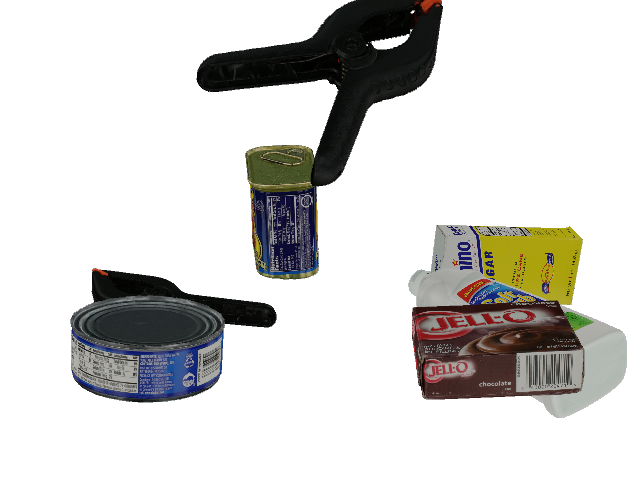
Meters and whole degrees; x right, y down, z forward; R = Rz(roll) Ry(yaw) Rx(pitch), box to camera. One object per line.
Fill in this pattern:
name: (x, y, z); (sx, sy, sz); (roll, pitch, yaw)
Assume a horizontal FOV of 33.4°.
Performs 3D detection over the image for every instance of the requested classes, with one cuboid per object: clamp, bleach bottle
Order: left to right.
clamp: (-0.174, 0.073, 1.114); (0.210, 0.036, 0.164); (16, 20, 29)
clamp: (0.021, -0.103, 0.680); (0.171, 0.120, 0.039); (-29, -23, -19)
bleach bottle: (0.171, 0.083, 1.042); (0.102, 0.068, 0.251); (-21, 28, -30)

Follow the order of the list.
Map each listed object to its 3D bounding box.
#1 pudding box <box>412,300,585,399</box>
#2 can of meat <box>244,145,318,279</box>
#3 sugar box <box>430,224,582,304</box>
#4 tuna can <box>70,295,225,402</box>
pudding box: (0.124, 0.077, 0.765); (0.113, 0.039, 0.090); (-1, 20, 1)
can of meat: (-0.031, -0.024, 0.886); (0.057, 0.084, 0.102); (-4, 23, -5)
sugar box: (0.226, 0.031, 1.313); (0.176, 0.093, 0.048); (-1, 21, -11)
tuna can: (-0.097, 0.060, 0.602); (0.086, 0.034, 0.086); (3, 15, -1)
